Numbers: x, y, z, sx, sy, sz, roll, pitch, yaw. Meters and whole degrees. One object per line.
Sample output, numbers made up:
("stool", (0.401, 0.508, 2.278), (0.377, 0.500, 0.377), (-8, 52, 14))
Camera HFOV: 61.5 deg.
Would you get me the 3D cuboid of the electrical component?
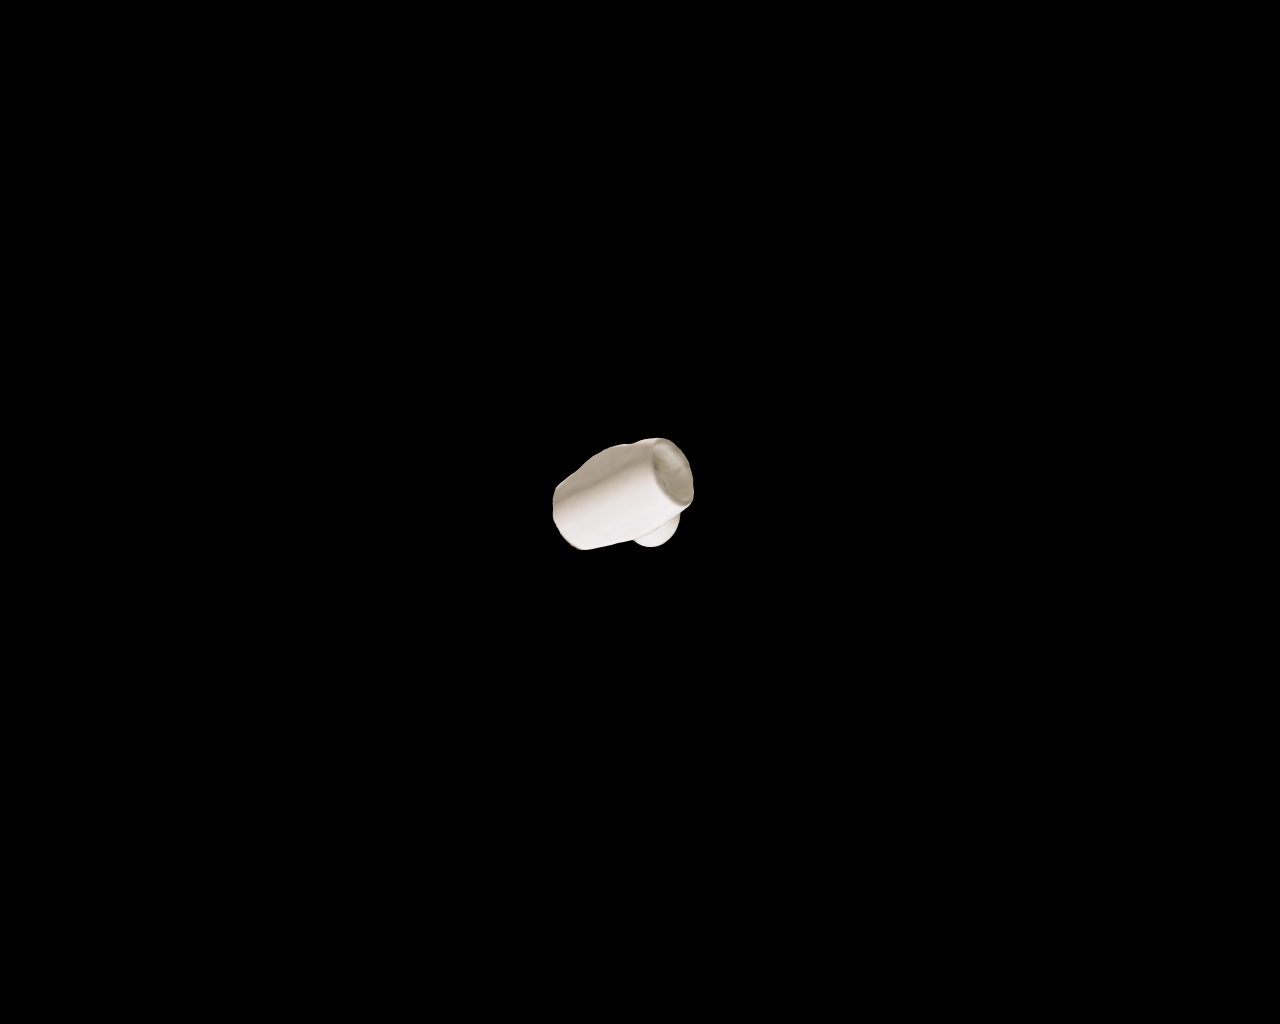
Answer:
("electrical component", (0.001, -0.003, 0.650), (0.077, 0.044, 0.079), (-24, -41, 31))
